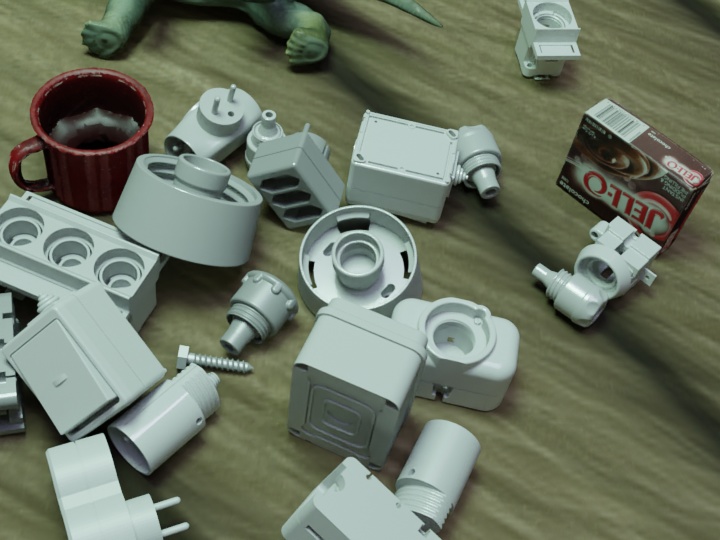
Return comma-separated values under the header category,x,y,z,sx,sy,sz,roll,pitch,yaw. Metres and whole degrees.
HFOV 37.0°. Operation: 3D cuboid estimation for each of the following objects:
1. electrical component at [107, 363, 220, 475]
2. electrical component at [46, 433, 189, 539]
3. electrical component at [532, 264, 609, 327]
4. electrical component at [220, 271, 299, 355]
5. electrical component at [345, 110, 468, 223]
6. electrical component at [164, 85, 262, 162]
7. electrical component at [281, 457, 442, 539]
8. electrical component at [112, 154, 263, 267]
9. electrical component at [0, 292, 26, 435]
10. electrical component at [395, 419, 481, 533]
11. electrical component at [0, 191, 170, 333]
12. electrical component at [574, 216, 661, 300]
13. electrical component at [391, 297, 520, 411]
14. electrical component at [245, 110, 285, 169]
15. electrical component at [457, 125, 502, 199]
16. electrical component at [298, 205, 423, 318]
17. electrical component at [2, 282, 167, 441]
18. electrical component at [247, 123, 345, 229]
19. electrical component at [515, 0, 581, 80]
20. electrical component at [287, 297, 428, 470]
category,x,y,z,sx,sy,sz,roll,pitch,yaw
electrical component,-0.129,0.099,0.744,0.043,0.043,0.081,38,57,18
electrical component,-0.147,0.166,0.686,0.074,0.052,0.138,-15,58,-19
electrical component,0.165,0.016,0.855,0.061,0.035,0.035,37,57,20
electrical component,-0.079,0.035,0.799,0.048,0.048,0.062,30,62,13
electrical component,0.040,-0.081,0.891,0.096,0.061,0.061,13,53,1
electrical component,-0.118,-0.123,0.887,0.044,0.079,0.077,41,58,7
electrical component,0.001,0.175,0.690,0.089,0.055,0.050,43,43,3
electrical component,-0.126,-0.053,0.812,0.108,0.060,0.108,19,16,-6
electrical component,-0.265,0.067,0.742,0.056,0.050,0.089,-6,56,-13
electrical component,0.048,0.147,0.735,0.043,0.043,0.081,25,54,10
electrical component,-0.212,0.000,0.791,0.121,0.063,0.078,22,54,8
electrical component,0.206,-0.006,0.872,0.066,0.048,0.055,39,50,19
electrical component,0.066,0.060,0.792,0.095,0.059,0.053,13,53,1
electrical component,-0.077,-0.107,0.892,0.035,0.061,0.035,4,53,-6
electrical component,0.101,-0.090,0.918,0.043,0.043,0.062,-9,58,-15
electrical component,0.000,0.000,0.839,0.099,0.064,0.099,-1,64,1
electrical component,-0.191,0.057,0.721,0.096,0.062,0.061,53,26,-3
electrical component,-0.046,-0.085,0.870,0.047,0.065,0.076,-10,46,30
electrical component,0.174,-0.217,1.010,0.042,0.063,0.081,-2,54,-8
electrical component,-0.002,0.079,0.735,0.078,0.113,0.057,22,57,8
